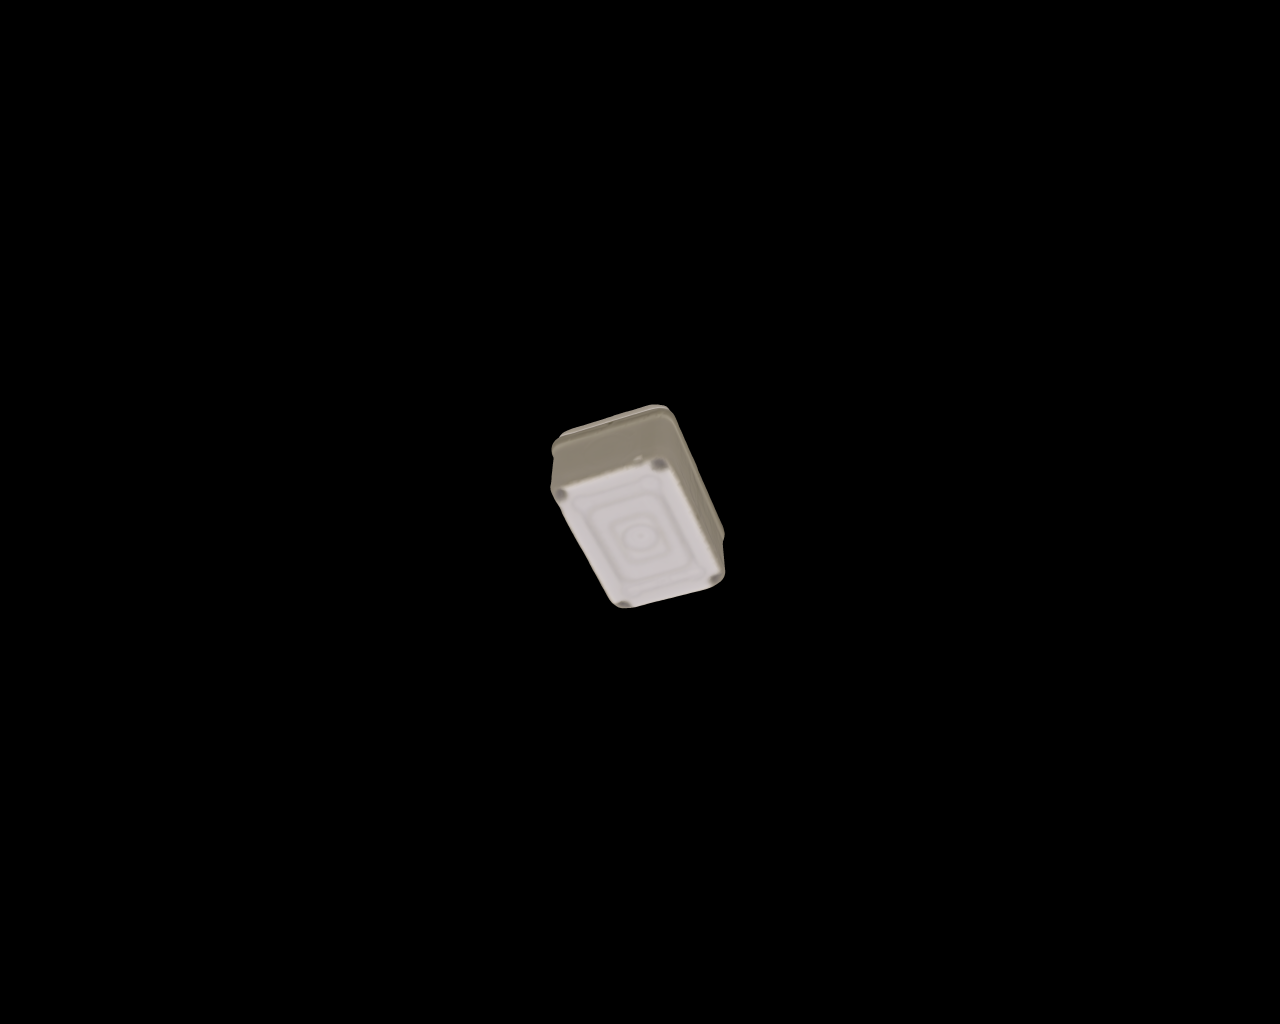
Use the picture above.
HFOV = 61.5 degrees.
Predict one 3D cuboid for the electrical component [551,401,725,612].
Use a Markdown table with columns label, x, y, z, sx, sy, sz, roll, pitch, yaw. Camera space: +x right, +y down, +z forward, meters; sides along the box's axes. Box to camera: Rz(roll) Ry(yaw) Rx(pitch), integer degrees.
| label | x | y | z | sx | sy | sz | roll | pitch | yaw |
| --- | --- | --- | --- | --- | --- | --- | --- | --- | --- |
| electrical component | 0.001 | -0.003 | 0.650 | 0.078 | 0.113 | 0.057 | -16 | 39 | 13 |
